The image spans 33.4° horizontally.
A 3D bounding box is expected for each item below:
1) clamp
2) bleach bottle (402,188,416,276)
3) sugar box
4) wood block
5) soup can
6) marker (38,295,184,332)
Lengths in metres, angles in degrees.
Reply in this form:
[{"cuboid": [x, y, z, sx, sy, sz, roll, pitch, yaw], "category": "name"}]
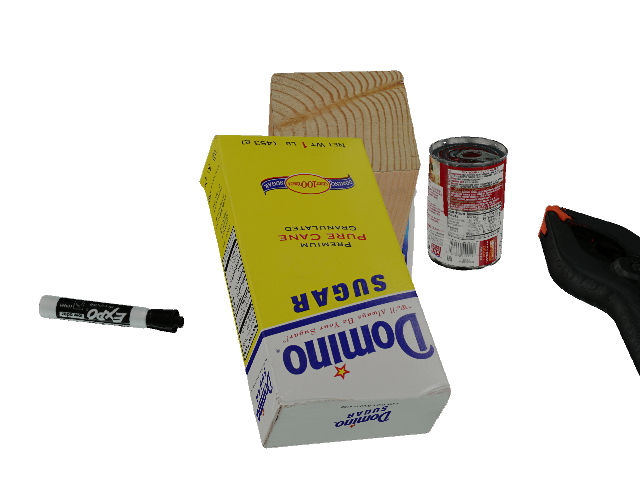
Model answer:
[{"cuboid": [0.223, 0.031, 0.732, 0.120, 0.039, 0.172, -7, 43, -30], "category": "clamp"}, {"cuboid": [0.065, 0.002, 1.322, 0.102, 0.251, 0.068, -3, 16, -19], "category": "bleach bottle"}, {"cuboid": [-0.002, 0.020, 0.568, 0.093, 0.176, 0.048, -2, -41, -21], "category": "sugar box"}, {"cuboid": [0.007, -0.016, 0.763, 0.090, 0.090, 0.206, -2, -36, -6], "category": "wood block"}, {"cuboid": [0.129, -0.033, 0.944, 0.068, 0.102, 0.068, -1, 25, 0], "category": "soup can"}, {"cuboid": [-0.169, 0.060, 0.864, 0.121, 0.020, 0.020, 5, 1, 13], "category": "marker"}]
